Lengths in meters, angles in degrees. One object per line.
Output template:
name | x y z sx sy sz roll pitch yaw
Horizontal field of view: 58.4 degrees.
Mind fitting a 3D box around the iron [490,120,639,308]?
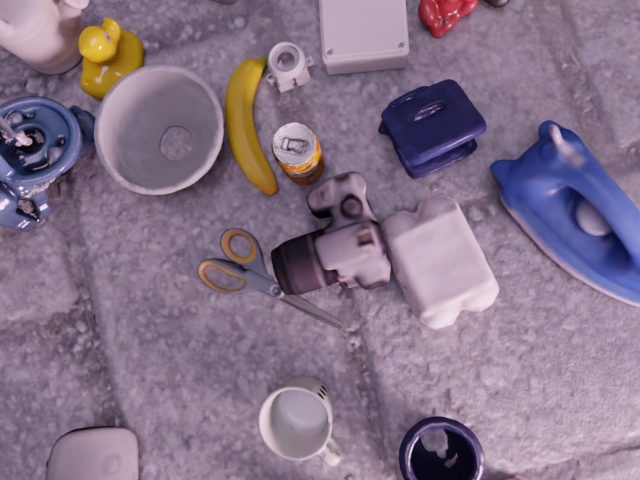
iron | 0.318 -0.024 0.644 0.118 0.141 0.258 -40 82 1

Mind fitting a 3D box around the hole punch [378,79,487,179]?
hole punch | 0.134 -0.141 0.700 0.108 0.091 0.101 -26 82 3

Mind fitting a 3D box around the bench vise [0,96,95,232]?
bench vise | -0.370 -0.090 0.679 0.121 0.220 0.207 21 86 8

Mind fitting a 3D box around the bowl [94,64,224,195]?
bowl | -0.197 -0.135 0.740 0.167 0.075 0.167 -1 84 6

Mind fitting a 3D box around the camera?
camera | 0.006 0.002 0.692 0.136 0.101 0.143 -19 82 4

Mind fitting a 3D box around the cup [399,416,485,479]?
cup | 0.137 0.256 0.656 0.091 0.095 0.118 -7 83 5

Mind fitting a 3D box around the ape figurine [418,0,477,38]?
ape figurine | 0.162 -0.309 0.715 0.077 0.092 0.076 -3 84 6

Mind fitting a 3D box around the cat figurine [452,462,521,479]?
cat figurine | 0.205 0.303 0.633 0.127 0.118 0.067 14 85 7

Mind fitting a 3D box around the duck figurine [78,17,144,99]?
duck figurine | -0.287 -0.243 0.754 0.077 0.086 0.104 31 88 8

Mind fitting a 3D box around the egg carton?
egg carton | 0.141 0.026 0.693 0.107 0.069 0.150 -26 82 2

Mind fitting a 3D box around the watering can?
watering can | -0.376 -0.295 0.714 0.173 0.194 0.101 -26 82 3

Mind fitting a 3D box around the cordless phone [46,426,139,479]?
cordless phone | -0.283 0.297 0.647 0.094 0.185 0.148 -2 84 6
